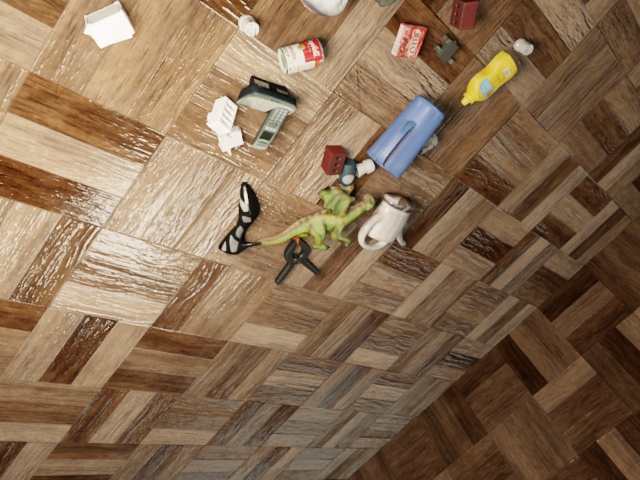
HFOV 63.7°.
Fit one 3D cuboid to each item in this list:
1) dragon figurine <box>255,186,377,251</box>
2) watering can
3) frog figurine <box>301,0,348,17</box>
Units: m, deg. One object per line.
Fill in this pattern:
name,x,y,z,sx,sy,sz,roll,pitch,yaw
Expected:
dragon figurine,0.005,-0.083,1.642,0.412,0.237,0.124,-8,45,-27
watering can,0.259,-0.060,1.839,0.105,0.221,0.348,41,23,29
frog figurine,0.023,-0.603,1.183,0.136,0.126,0.157,29,-55,-22
